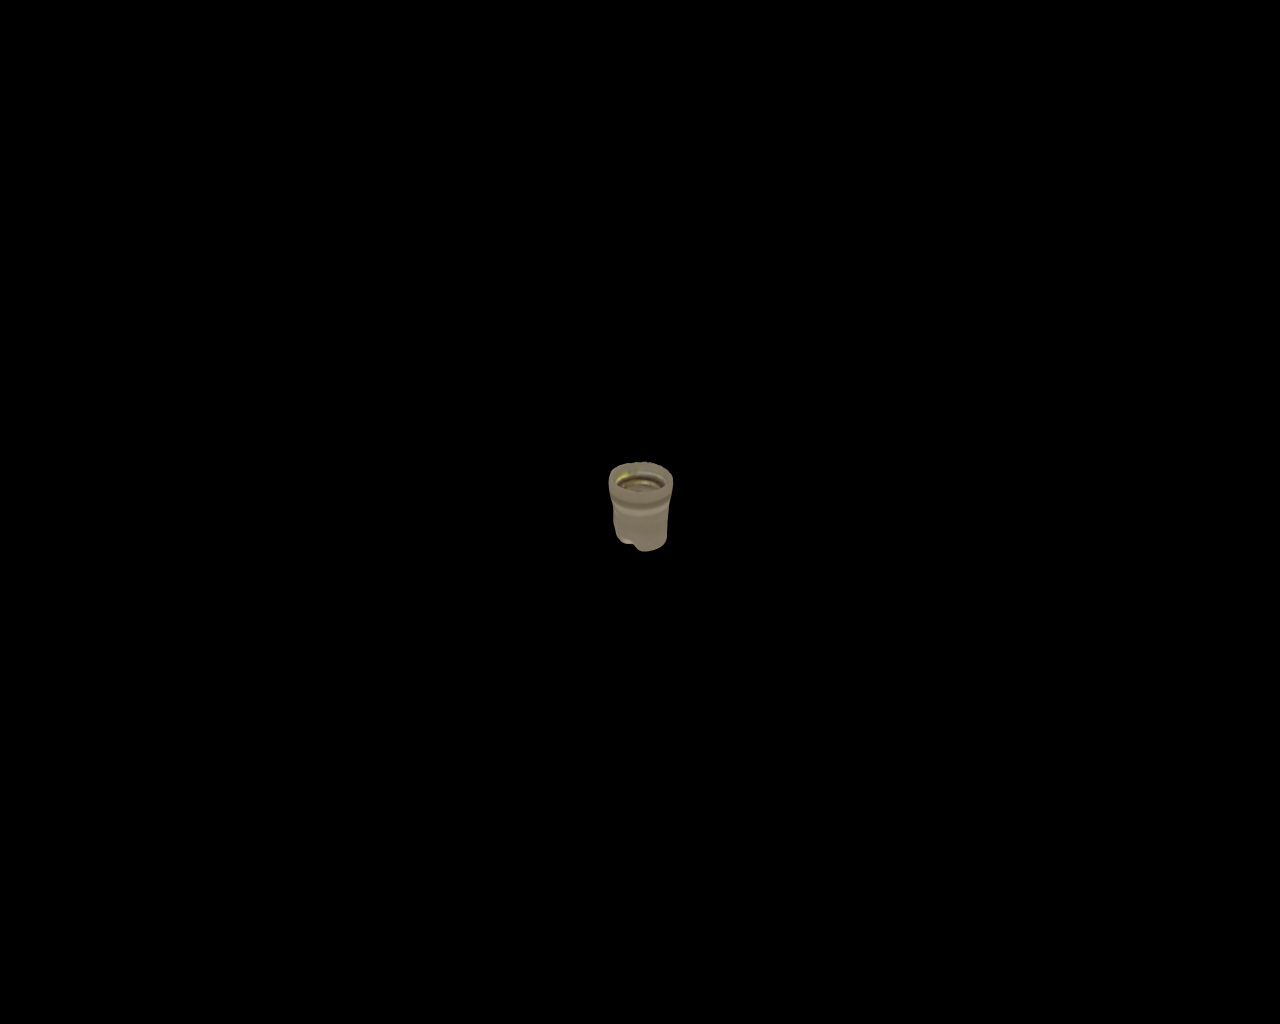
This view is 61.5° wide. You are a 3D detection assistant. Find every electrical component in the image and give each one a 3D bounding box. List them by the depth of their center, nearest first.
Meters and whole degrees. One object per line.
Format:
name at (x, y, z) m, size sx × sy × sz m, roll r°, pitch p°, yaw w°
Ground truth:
electrical component at (0.001, -0.003, 0.650) m, size 0.040 × 0.046 × 0.040 m, roll 0°, pitch 31°, yaw 0°
